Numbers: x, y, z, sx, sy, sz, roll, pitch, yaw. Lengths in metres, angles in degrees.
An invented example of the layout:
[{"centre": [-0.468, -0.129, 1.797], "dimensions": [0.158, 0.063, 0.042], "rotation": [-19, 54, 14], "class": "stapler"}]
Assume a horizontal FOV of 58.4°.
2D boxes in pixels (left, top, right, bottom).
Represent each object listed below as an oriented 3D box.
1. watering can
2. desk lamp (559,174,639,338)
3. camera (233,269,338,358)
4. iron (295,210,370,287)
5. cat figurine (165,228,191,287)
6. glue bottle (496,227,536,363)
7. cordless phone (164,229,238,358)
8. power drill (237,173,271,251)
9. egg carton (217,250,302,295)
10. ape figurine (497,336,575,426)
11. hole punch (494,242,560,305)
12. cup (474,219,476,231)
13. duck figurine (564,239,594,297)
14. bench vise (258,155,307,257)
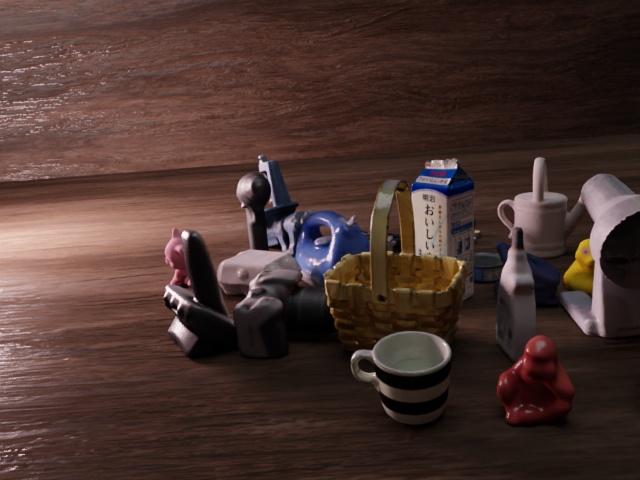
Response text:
[{"centre": [0.449, -0.068, 1.144], "dimensions": [0.172, 0.194, 0.101], "rotation": [-3, 16, 7], "class": "watering can"}, {"centre": [0.406, 0.024, 0.785], "dimensions": [0.118, 0.214, 0.203], "rotation": [-4, 16, 4], "class": "desk lamp"}, {"centre": [-0.041, 0.101, 0.848], "dimensions": [0.136, 0.101, 0.143], "rotation": [0, 16, 17], "class": "camera"}, {"centre": [0.010, 0.004, 1.106], "dimensions": [0.119, 0.141, 0.257], "rotation": [-13, 18, -29], "class": "iron"}, {"centre": [-0.263, 0.029, 1.137], "dimensions": [0.067, 0.118, 0.128], "rotation": [-1, 16, 13], "class": "cat figurine"}, {"centre": [0.257, 0.068, 0.746], "dimensions": [0.037, 0.173, 0.078], "rotation": [-5, 16, -1], "class": "glue bottle"}, {"centre": [-0.184, 0.065, 0.857], "dimensions": [0.094, 0.185, 0.147], "rotation": [-15, 19, -33], "class": "cordless phone"}, {"centre": [-0.127, -0.039, 1.176], "dimensions": [0.076, 0.208, 0.229], "rotation": [-8, 16, -12], "class": "power drill"}, {"centre": [-0.114, 0.064, 1.061], "dimensions": [0.149, 0.069, 0.107], "rotation": [4, 18, 28], "class": "egg carton"}, {"centre": [0.234, 0.147, 0.617], "dimensions": [0.077, 0.092, 0.076], "rotation": [10, 21, 42], "class": "ape figurine"}, {"centre": [0.338, 0.051, 0.937], "dimensions": [0.101, 0.091, 0.109], "rotation": [-2, 16, 10], "class": "hole punch"}, {"centre": [0.266, -0.001, 1.138], "dimensions": [0.091, 0.095, 0.118], "rotation": [6, 18, 32], "class": "cup"}, {"centre": [0.451, 0.039, 0.957], "dimensions": [0.077, 0.086, 0.105], "rotation": [-1, 16, 12], "class": "duck figurine"}, {"centre": [-0.079, -0.082, 1.295], "dimensions": [0.206, 0.220, 0.122], "rotation": [6, 19, 33], "class": "bench vise"}]
